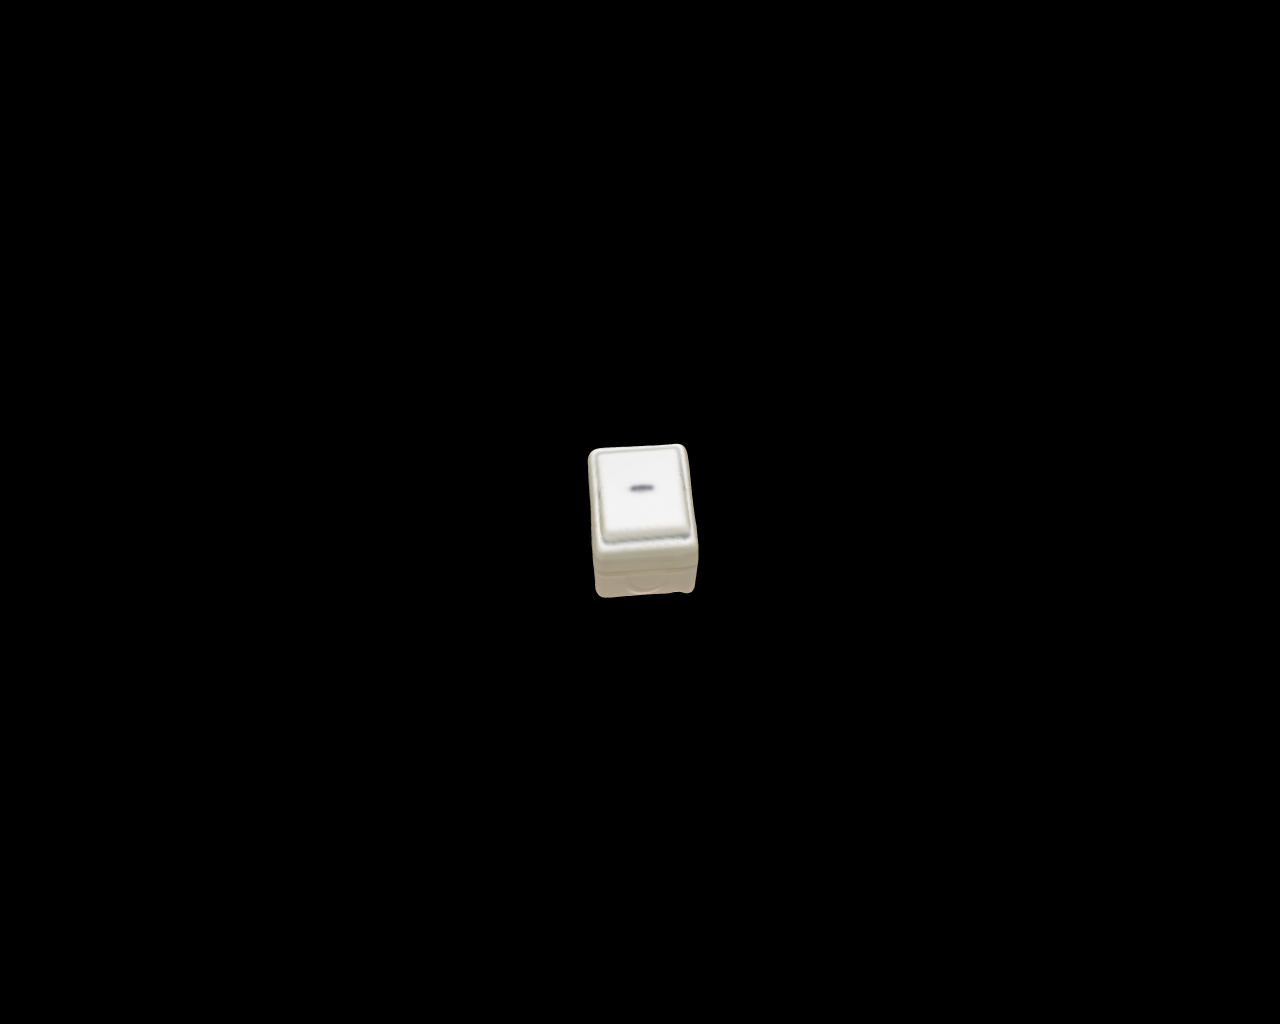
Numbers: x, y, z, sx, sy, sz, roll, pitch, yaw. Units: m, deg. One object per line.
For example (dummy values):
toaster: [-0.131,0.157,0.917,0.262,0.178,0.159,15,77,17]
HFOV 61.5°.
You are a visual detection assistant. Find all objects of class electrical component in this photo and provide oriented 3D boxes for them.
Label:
electrical component: [0.001,-0.003,0.650,0.062,0.096,0.061,-3,-36,-2]
